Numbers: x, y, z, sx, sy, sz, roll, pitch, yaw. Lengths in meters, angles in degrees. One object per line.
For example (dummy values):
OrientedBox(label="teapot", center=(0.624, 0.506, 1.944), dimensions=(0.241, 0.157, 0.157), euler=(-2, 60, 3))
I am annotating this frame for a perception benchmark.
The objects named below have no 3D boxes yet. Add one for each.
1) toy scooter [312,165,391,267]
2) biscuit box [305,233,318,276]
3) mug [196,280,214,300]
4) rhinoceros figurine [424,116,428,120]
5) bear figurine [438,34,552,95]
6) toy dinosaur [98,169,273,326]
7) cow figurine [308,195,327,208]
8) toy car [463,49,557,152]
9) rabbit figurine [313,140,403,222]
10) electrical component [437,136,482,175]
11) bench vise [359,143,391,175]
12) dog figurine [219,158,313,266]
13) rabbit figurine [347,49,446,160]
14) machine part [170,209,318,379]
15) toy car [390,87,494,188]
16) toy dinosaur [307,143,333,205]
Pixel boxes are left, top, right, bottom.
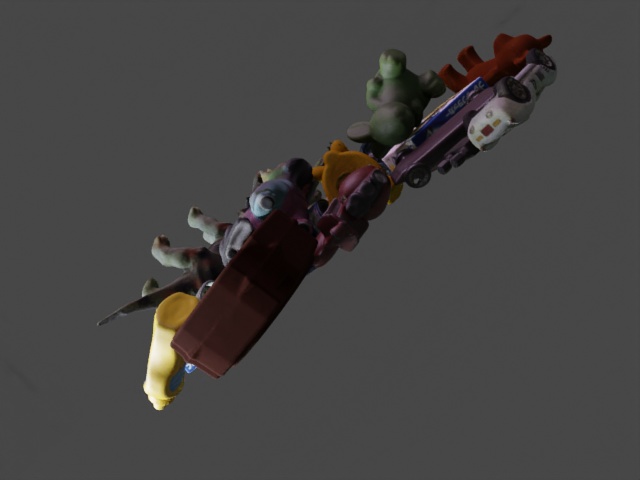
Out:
OrientedBox(label="toy scooter", center=(0.044, -0.038, 0.777), dimensions=(0.184, 0.075, 0.135), euler=(-53, -1, -6))
OrientedBox(label="biscuit box", center=(-0.002, -0.003, 0.985), dimensions=(0.059, 0.063, 0.203), euler=(-39, 6, 30))
OrientedBox(label="mug", center=(-0.150, 0.118, 0.854), dimensions=(0.081, 0.109, 0.107), euler=(-33, 21, 32))
OrientedBox(label="rhinoceros figurine", center=(0.227, -0.234, 1.214), dimensions=(0.112, 0.073, 0.190), euler=(-43, 5, -2))
OrientedBox(label="bear figurine", center=(0.343, -0.353, 1.060), dimensions=(0.120, 0.132, 0.196), euler=(-44, -1, -21))
OrientedBox(label="toy dinosaur", center=(-0.186, 0.042, 0.966), dimensions=(0.405, 0.192, 0.131), euler=(-56, -28, -36))
OrientedBox(label="cow figurine", center=(0.043, -0.073, 1.141), dimensions=(0.195, 0.085, 0.127), euler=(-34, 14, 6))
OrientedBox(label="toy car", center=(0.236, -0.173, 0.655), dimensions=(0.202, 0.056, 0.073), euler=(-43, -2, -42))
OrientedBox(label="rabbit figurine", center=(0.057, -0.090, 0.944), dimensions=(0.122, 0.162, 0.173), euler=(-52, -16, 8))
OrientedBox(label="electrical component", center=(0.196, -0.123, 0.708), dimensions=(0.094, 0.021, 0.063), euler=(-41, 4, -17))
OrientedBox(label="bench vise", center=(0.119, -0.198, 1.369), dimensions=(0.224, 0.128, 0.240), euler=(-15, 1, 36))
OrientedBox(label="dog figurine", center=(-0.081, -0.045, 0.903), dimensions=(0.191, 0.108, 0.219), euler=(-51, 17, 18))
OrientedBox(label="rabbit figurine", center=(0.112, -0.211, 0.885), dimensions=(0.159, 0.121, 0.170), euler=(-45, 17, 38))
OrientedBox(label="machine part", center=(-0.094, 0.069, 0.711), dimensions=(0.201, 0.087, 0.201), euler=(-53, 3, 18))
OrientedBox(label="toy car", center=(0.190, -0.146, 0.790), dimensions=(0.202, 0.053, 0.089), euler=(-41, 24, 13))
OrientedBox(label="toy dinosaur", center=(-0.074, -0.079, 1.232), dimensions=(0.471, 0.105, 0.198), euler=(-51, 3, 38))
